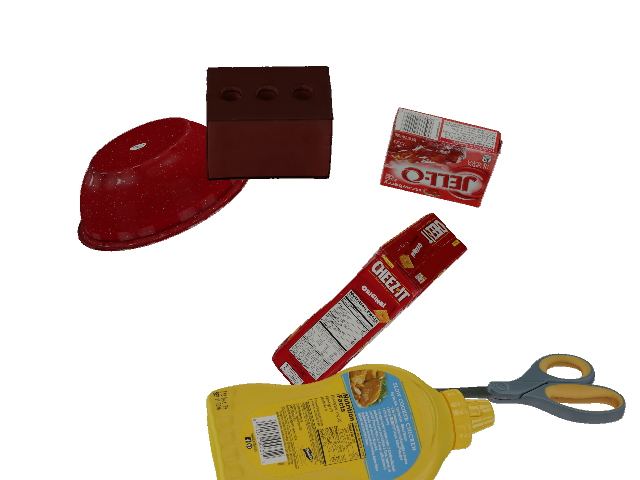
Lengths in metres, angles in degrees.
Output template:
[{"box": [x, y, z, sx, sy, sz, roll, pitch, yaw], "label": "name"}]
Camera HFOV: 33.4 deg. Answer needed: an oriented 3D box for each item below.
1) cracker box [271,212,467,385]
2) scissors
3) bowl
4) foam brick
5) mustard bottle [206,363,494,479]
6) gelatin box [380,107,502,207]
[{"box": [0.056, 0.073, 1.260, 0.214, 0.072, 0.164, -46, -6, 30], "label": "cracker box"}, {"box": [0.160, 0.121, 0.922, 0.202, 0.016, 0.096, 9, 27, 2], "label": "scissors"}, {"box": [-0.142, -0.058, 0.902, 0.162, 0.055, 0.162, -18, 28, 10], "label": "bowl"}, {"box": [-0.033, -0.073, 0.664, 0.078, 0.053, 0.051, -2, -41, -3], "label": "foam brick"}, {"box": [0.024, 0.132, 0.716, 0.191, 0.096, 0.058, -9, -33, -10], "label": "mustard bottle"}, {"box": [0.099, -0.067, 0.889, 0.089, 0.030, 0.073, 14, -35, 3], "label": "gelatin box"}]
